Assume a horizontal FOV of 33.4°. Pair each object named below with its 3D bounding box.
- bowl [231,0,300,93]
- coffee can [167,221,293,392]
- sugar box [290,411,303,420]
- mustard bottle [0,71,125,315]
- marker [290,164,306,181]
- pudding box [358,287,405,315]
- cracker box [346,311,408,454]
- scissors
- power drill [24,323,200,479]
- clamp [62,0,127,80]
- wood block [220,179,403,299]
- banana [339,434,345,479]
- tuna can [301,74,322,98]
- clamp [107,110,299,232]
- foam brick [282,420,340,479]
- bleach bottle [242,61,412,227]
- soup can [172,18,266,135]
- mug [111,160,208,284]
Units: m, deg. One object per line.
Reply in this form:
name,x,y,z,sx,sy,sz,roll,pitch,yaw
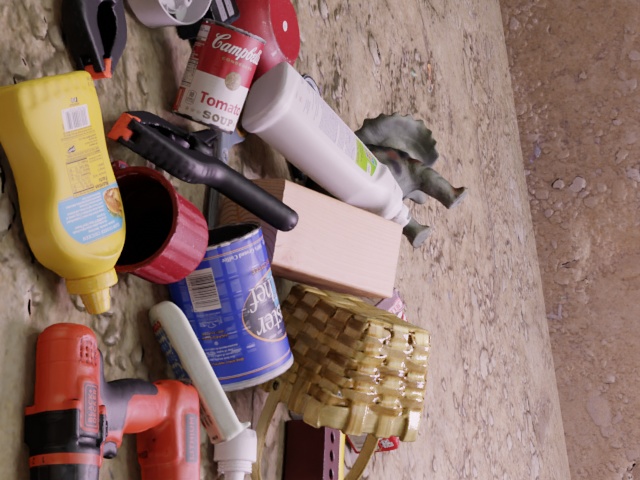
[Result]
bowl,-0.066,-0.255,1.285,0.162,0.055,0.162,-8,90,-69
coffee can,-0.091,0.063,1.031,0.102,0.103,0.140,-40,119,-66
sugar box,0.023,0.145,1.311,0.176,0.093,0.048,-79,152,-42
mustard bottle,-0.199,-0.034,0.848,0.096,0.058,0.191,-33,113,-63
marker,-0.041,-0.131,1.355,0.020,0.020,0.121,-61,138,-58
pudding box,0.033,0.088,1.292,0.113,0.090,0.039,-38,126,-18
cracker box,0.064,0.154,1.443,0.213,0.072,0.164,-79,152,-43
scissors,-0.102,-0.094,1.185,0.096,0.016,0.202,34,51,-63
power drill,-0.164,0.171,0.862,0.187,0.057,0.184,35,50,-63
clamp,-0.196,-0.225,0.958,0.120,0.039,0.171,-2,89,-62
wood block,-0.008,0.002,1.186,0.205,0.090,0.091,18,79,-47
banana,0.017,0.283,1.288,0.037,0.070,0.198,15,54,-27
tuna can,-0.024,-0.172,1.392,0.086,0.034,0.086,-8,90,-69
clamp,-0.115,-0.074,1.020,0.165,0.036,0.209,42,12,26
foam brick,-0.009,0.253,1.243,0.053,0.051,0.078,49,38,-55
bleach bottle,0.019,-0.094,1.263,0.250,0.068,0.102,42,33,-26
soup can,-0.104,-0.166,1.084,0.068,0.069,0.102,10,101,-68
mug,-0.154,-0.018,0.935,0.117,0.093,0.081,59,8,22
